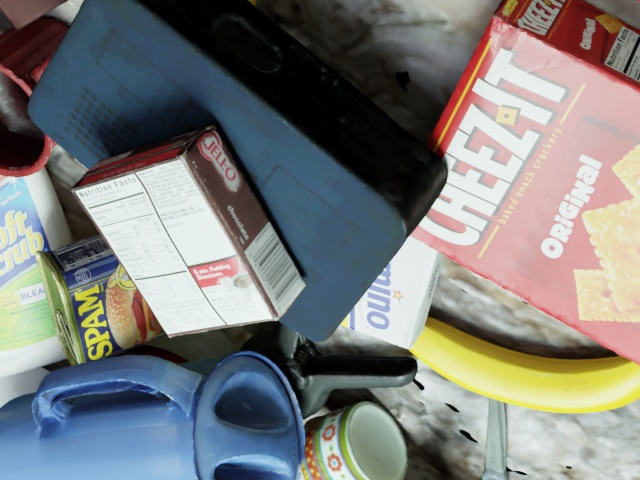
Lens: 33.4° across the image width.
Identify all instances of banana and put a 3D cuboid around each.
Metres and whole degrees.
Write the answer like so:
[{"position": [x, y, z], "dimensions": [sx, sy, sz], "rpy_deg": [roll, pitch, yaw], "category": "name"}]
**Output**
[{"position": [0.146, 0.086, 0.740], "dimensions": [0.198, 0.037, 0.069], "rpy_deg": [2, 108, 25], "category": "banana"}]

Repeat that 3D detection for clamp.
[{"position": [-0.019, 0.086, 0.822], "dimensions": [0.172, 0.039, 0.120], "rpy_deg": [-30, 97, 36], "category": "clamp"}]

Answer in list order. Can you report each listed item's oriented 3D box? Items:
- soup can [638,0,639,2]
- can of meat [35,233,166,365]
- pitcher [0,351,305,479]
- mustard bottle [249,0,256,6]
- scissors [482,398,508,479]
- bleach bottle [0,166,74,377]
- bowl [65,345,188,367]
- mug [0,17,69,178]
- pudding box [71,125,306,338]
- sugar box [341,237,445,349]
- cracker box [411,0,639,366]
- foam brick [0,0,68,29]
[{"position": [0.145, -0.171, 0.524], "dimensions": [0.102, 0.068, 0.069], "rpy_deg": [37, 132, -2], "category": "soup can"}, {"position": [-0.163, 0.042, 0.822], "dimensions": [0.057, 0.083, 0.102], "rpy_deg": [43, 146, 45], "category": "can of meat"}, {"position": [-0.147, 0.155, 0.805], "dimensions": [0.243, 0.144, 0.149], "rpy_deg": [-11, 91, 32], "category": "pitcher"}, {"position": [-0.084, -0.148, 0.664], "dimensions": [0.096, 0.058, 0.191], "rpy_deg": [5, 126, 29], "category": "mustard bottle"}, {"position": [0.121, 0.192, 0.843], "dimensions": [0.096, 0.016, 0.201], "rpy_deg": [-4, 121, 29], "category": "scissors"}, {"position": [-0.254, -0.017, 0.832], "dimensions": [0.102, 0.068, 0.251], "rpy_deg": [-17, 120, -5], "category": "bleach bottle"}, {"position": [-0.143, 0.145, 0.913], "dimensions": [0.162, 0.055, 0.162], "rpy_deg": [12, 126, 17], "category": "bowl"}, {"position": [-0.197, -0.108, 0.736], "dimensions": [0.117, 0.081, 0.093], "rpy_deg": [-30, 107, 40], "category": "mug"}, {"position": [-0.074, -0.002, 0.603], "dimensions": [0.090, 0.039, 0.113], "rpy_deg": [-11, 117, 37], "category": "pudding box"}, {"position": [-0.005, 0.001, 0.730], "dimensions": [0.176, 0.048, 0.093], "rpy_deg": [19, 112, 16], "category": "sugar box"}, {"position": [0.167, -0.028, 0.616], "dimensions": [0.214, 0.072, 0.164], "rpy_deg": [29, 132, 6], "category": "cracker box"}, {"position": [-0.174, -0.181, 0.690], "dimensions": [0.078, 0.051, 0.053], "rpy_deg": [-19, 114, 36], "category": "foam brick"}]
